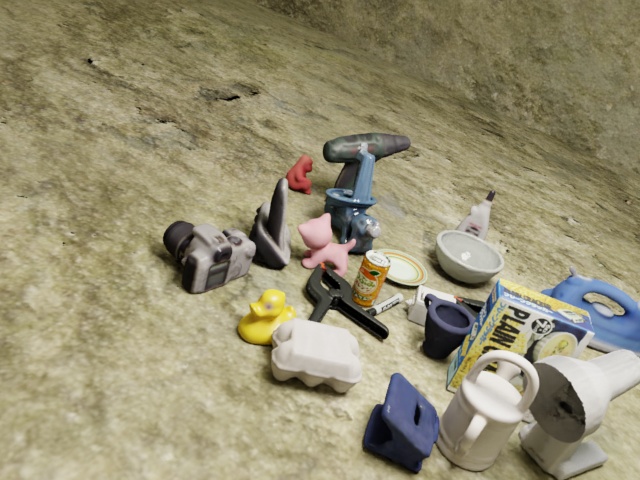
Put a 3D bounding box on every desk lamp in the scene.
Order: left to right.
[{"bbox_3d":[0.395,0.261,0.886,0.204,0.213,0.117,-2,36,-32],"label":"desk lamp"}]

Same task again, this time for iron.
[{"bbox_3d":[0.629,0.158,1.266,0.258,0.141,0.119,23,30,5],"label":"iron"}]

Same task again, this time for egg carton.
[{"bbox_3d":[-0.006,0.185,0.921,0.150,0.069,0.107,13,30,-11],"label":"egg carton"}]

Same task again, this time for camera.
[{"bbox_3d":[-0.211,0.010,1.057,0.136,0.101,0.144,36,34,26],"label":"camera"}]

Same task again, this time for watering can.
[{"bbox_3d":[0.254,0.239,0.859,0.101,0.194,0.173,20,30,1],"label":"watering can"}]

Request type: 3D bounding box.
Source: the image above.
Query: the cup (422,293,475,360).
[{"bbox_3d":[0.220,0.165,1.062,0.092,0.095,0.117,-4,37,-35],"label":"cup"}]

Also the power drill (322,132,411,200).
[{"bbox_3d":[0.102,-0.177,1.441,0.230,0.208,0.075,1,35,-29],"label":"power drill"}]

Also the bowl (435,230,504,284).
[{"bbox_3d":[0.338,0.051,1.339,0.167,0.075,0.167,15,30,-8],"label":"bowl"}]

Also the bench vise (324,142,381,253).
[{"bbox_3d":[0.099,-0.093,1.289,0.122,0.220,0.206,-11,41,-41],"label":"bench vise"}]

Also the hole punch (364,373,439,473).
[{"bbox_3d":[0.130,0.265,0.846,0.101,0.091,0.109,23,30,6],"label":"hole punch"}]

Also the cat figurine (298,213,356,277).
[{"bbox_3d":[0.011,0.004,1.180,0.128,0.118,0.067,17,30,-4],"label":"cat figurine"}]

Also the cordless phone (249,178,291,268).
[{"bbox_3d":[-0.084,-0.052,1.149,0.094,0.185,0.147,13,30,-11],"label":"cordless phone"}]

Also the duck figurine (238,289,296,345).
[{"bbox_3d":[-0.082,0.121,0.965,0.105,0.086,0.077,-7,39,-38],"label":"duck figurine"}]

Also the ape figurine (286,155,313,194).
[{"bbox_3d":[-0.045,-0.173,1.465,0.076,0.092,0.078,18,30,-2],"label":"ape figurine"}]

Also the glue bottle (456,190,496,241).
[{"bbox_3d":[0.398,-0.051,1.442,0.078,0.173,0.037,23,30,6],"label":"glue bottle"}]
